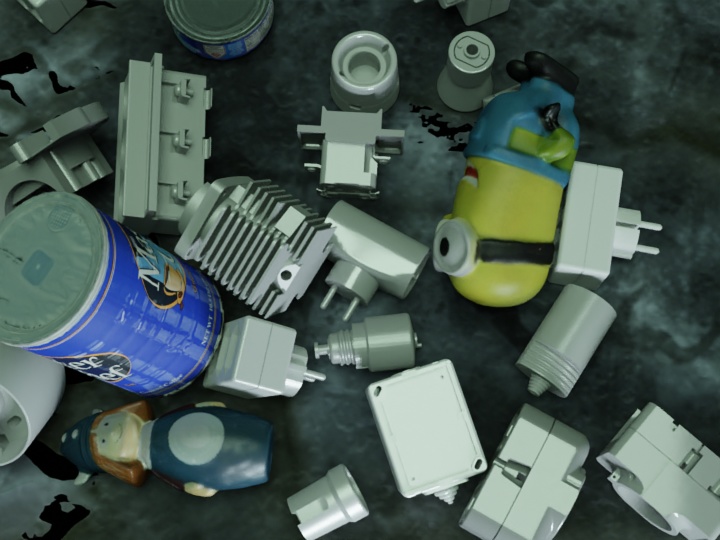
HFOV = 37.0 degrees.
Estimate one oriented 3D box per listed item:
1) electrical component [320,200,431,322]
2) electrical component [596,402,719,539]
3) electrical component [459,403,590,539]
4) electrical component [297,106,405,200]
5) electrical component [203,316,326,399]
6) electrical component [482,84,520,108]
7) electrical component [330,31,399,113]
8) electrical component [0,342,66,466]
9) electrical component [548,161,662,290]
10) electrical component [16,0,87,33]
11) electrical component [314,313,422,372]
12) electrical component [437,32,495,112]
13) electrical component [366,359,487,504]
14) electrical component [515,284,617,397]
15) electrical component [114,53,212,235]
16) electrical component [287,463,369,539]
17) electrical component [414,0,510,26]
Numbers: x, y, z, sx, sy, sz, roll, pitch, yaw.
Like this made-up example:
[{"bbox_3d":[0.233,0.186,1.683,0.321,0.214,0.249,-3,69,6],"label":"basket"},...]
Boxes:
[{"bbox_3d":[0.000,0.000,0.795,0.077,0.044,0.079,29,77,8],"label":"electrical component"},{"bbox_3d":[0.216,0.145,0.750,0.089,0.050,0.055,41,79,11],"label":"electrical component"},{"bbox_3d":[0.117,0.149,0.748,0.059,0.053,0.095,28,77,8],"label":"electrical component"},{"bbox_3d":[-0.007,-0.087,0.822,0.081,0.042,0.063,3,78,2],"label":"electrical component"},{"bbox_3d":[-0.063,0.068,0.771,0.077,0.066,0.047,18,73,-23],"label":"electrical component"},{"bbox_3d":[0.122,-0.124,0.832,0.046,0.040,0.040,-21,75,0],"label":"electrical component"},{"bbox_3d":[0.004,-0.153,0.836,0.055,0.047,0.055,0,75,1],"label":"electrical component"},{"bbox_3d":[-0.263,0.086,0.752,0.099,0.099,0.064,8,34,3],"label":"electrical component"},{"bbox_3d":[0.186,-0.029,0.800,0.076,0.047,0.083,10,75,3],"label":"electrical component"},{"bbox_3d":[-0.247,-0.245,0.864,0.066,0.047,0.076,42,80,11],"label":"electrical component"},{"bbox_3d":[0.006,0.054,0.782,0.078,0.040,0.040,-6,75,-1],"label":"electrical component"},{"bbox_3d":[0.083,-0.154,0.826,0.044,0.065,0.044,0,75,0],"label":"electrical component"},{"bbox_3d":[0.047,0.117,0.758,0.062,0.061,0.096,-18,83,-4],"label":"electrical component"},{"bbox_3d":[0.146,0.056,0.779,0.043,0.043,0.081,33,77,9],"label":"electrical component"},{"bbox_3d":[-0.149,-0.089,0.811,0.063,0.079,0.121,5,74,-21],"label":"electrical component"},{"bbox_3d":[-0.023,0.164,0.754,0.046,0.040,0.040,-29,76,-1],"label":"electrical component"},{"bbox_3d":[0.077,-0.227,0.837,0.076,0.083,0.047,-23,76,-5],"label":"electrical component"}]
